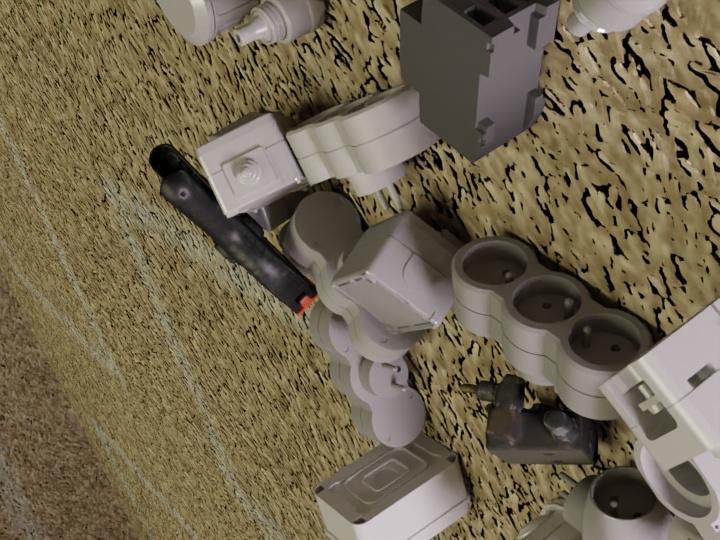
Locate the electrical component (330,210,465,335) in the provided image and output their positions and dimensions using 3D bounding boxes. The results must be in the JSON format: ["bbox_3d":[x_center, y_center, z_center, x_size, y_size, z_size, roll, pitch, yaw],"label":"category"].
[{"bbox_3d":[0.028,0.001,0.728,0.062,0.061,0.096,37,164,-11],"label":"electrical component"}]

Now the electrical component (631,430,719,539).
[{"bbox_3d":[0.181,0.092,0.553,0.089,0.056,0.050,57,157,3],"label":"electrical component"}]

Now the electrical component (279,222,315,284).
[{"bbox_3d":[-0.043,-0.009,0.894,0.040,0.040,0.078,40,151,36],"label":"electrical component"}]

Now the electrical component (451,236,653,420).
[{"bbox_3d":[0.111,0.043,0.637,0.138,0.052,0.073,38,150,39],"label":"electrical component"}]

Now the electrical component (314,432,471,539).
[{"bbox_3d":[0.028,0.195,0.913,0.078,0.113,0.057,24,137,53],"label":"electrical component"}]

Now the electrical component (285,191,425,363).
[{"bbox_3d":[0.000,0.000,0.804,0.138,0.052,0.073,55,156,8],"label":"electrical component"}]

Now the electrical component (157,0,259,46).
[{"bbox_3d":[-0.115,-0.207,0.778,0.080,0.051,0.080,44,153,29],"label":"electrical component"}]

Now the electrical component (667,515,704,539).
[{"bbox_3d":[0.217,0.172,0.595,0.077,0.043,0.079,22,139,54],"label":"electrical component"}]

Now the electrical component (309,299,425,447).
[{"bbox_3d":[0.014,0.084,0.879,0.074,0.052,0.138,8,126,61],"label":"electrical component"}]

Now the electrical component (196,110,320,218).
[{"bbox_3d":[-0.074,-0.078,0.772,0.061,0.062,0.096,65,-170,-1],"label":"electrical component"}]

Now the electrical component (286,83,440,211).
[{"bbox_3d":[0.007,-0.072,0.700,0.073,0.052,0.138,63,157,-12],"label":"electrical component"}]

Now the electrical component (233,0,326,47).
[{"bbox_3d":[-0.054,-0.163,0.699,0.035,0.061,0.035,44,153,29],"label":"electrical component"}]

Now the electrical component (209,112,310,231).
[{"bbox_3d":[-0.068,-0.076,0.852,0.076,0.047,0.083,14,132,47],"label":"electrical component"}]

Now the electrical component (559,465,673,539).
[{"bbox_3d":[0.158,0.158,0.693,0.079,0.044,0.077,34,147,44],"label":"electrical component"}]

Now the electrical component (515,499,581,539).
[{"bbox_3d":[0.148,0.209,0.768,0.080,0.051,0.080,44,153,29],"label":"electrical component"}]

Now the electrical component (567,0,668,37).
[{"bbox_3d":[0.108,-0.118,0.464,0.035,0.035,0.061,58,159,2],"label":"electrical component"}]

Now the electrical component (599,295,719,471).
[{"bbox_3d":[0.164,0.046,0.485,0.055,0.089,0.050,53,156,11],"label":"electrical component"}]
